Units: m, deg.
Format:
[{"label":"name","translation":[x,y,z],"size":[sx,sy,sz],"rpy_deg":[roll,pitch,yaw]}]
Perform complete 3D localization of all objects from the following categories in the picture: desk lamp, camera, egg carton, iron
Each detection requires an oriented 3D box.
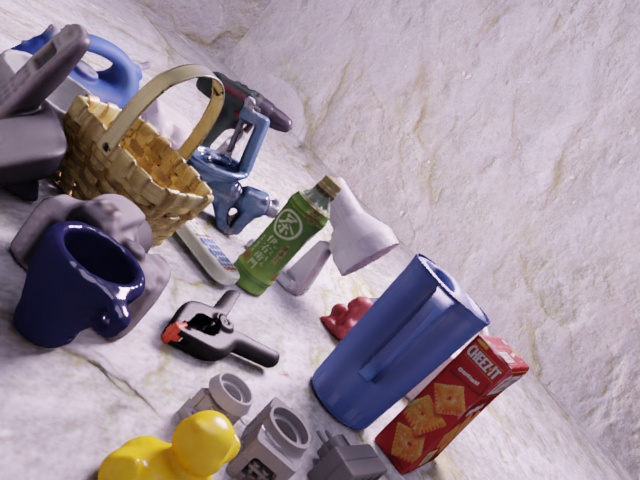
[{"label":"desk lamp","translation":[0.010,0.004,1.056],"size":[0.203,0.213,0.118],"rpy_deg":[45,12,14]},{"label":"camera","translation":[-0.212,0.009,0.600],"size":[0.143,0.100,0.137],"rpy_deg":[42,12,-1]},{"label":"egg carton","translation":[-0.313,-0.224,1.166],"size":[0.108,0.069,0.150],"rpy_deg":[35,14,-33]},{"label":"iron","translation":[-0.393,-0.281,0.937],"size":[0.118,0.141,0.259],"rpy_deg":[47,13,23]}]

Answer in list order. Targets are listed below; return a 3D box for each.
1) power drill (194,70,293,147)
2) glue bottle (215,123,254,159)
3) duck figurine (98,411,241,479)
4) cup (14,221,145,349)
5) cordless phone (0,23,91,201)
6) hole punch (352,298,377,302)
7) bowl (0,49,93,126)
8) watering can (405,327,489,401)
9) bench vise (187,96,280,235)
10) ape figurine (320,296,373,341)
[{"label":"power drill","translation":[-0.207,-0.263,1.305],"size":[0.230,0.208,0.075],"rpy_deg":[40,12,-9]},{"label":"glue bottle","translation":[-0.186,-0.170,1.135],"size":[0.037,0.173,0.078],"rpy_deg":[42,12,-1]},{"label":"duck figurine","translation":[-0.105,0.165,0.433],"size":[0.105,0.086,0.077],"rpy_deg":[26,20,-53]},{"label":"cup","translation":[-0.205,0.054,0.480],"size":[0.117,0.095,0.092],"rpy_deg":[50,14,33]},{"label":"cordless phone","translation":[-0.313,-0.151,0.631],"size":[0.094,0.185,0.147],"rpy_deg":[27,19,-51]},{"label":"hole punch","translation":[0.108,0.161,1.117],"size":[0.101,0.091,0.108],"rpy_deg":[31,17,-44]},{"label":"bowl","translation":[-0.378,-0.182,0.800],"size":[0.168,0.074,0.167],"rpy_deg":[40,12,-10]},{"label":"watering can","translation":[0.229,0.215,1.065],"size":[0.100,0.194,0.173],"rpy_deg":[48,13,26]},{"label":"bench vise","translation":[-0.145,-0.134,1.027],"size":[0.208,0.219,0.121],"rpy_deg":[33,15,-38]},{"label":"ape figurine","translation":[0.057,0.138,1.033],"size":[0.076,0.092,0.078],"rpy_deg":[41,12,-9]}]
